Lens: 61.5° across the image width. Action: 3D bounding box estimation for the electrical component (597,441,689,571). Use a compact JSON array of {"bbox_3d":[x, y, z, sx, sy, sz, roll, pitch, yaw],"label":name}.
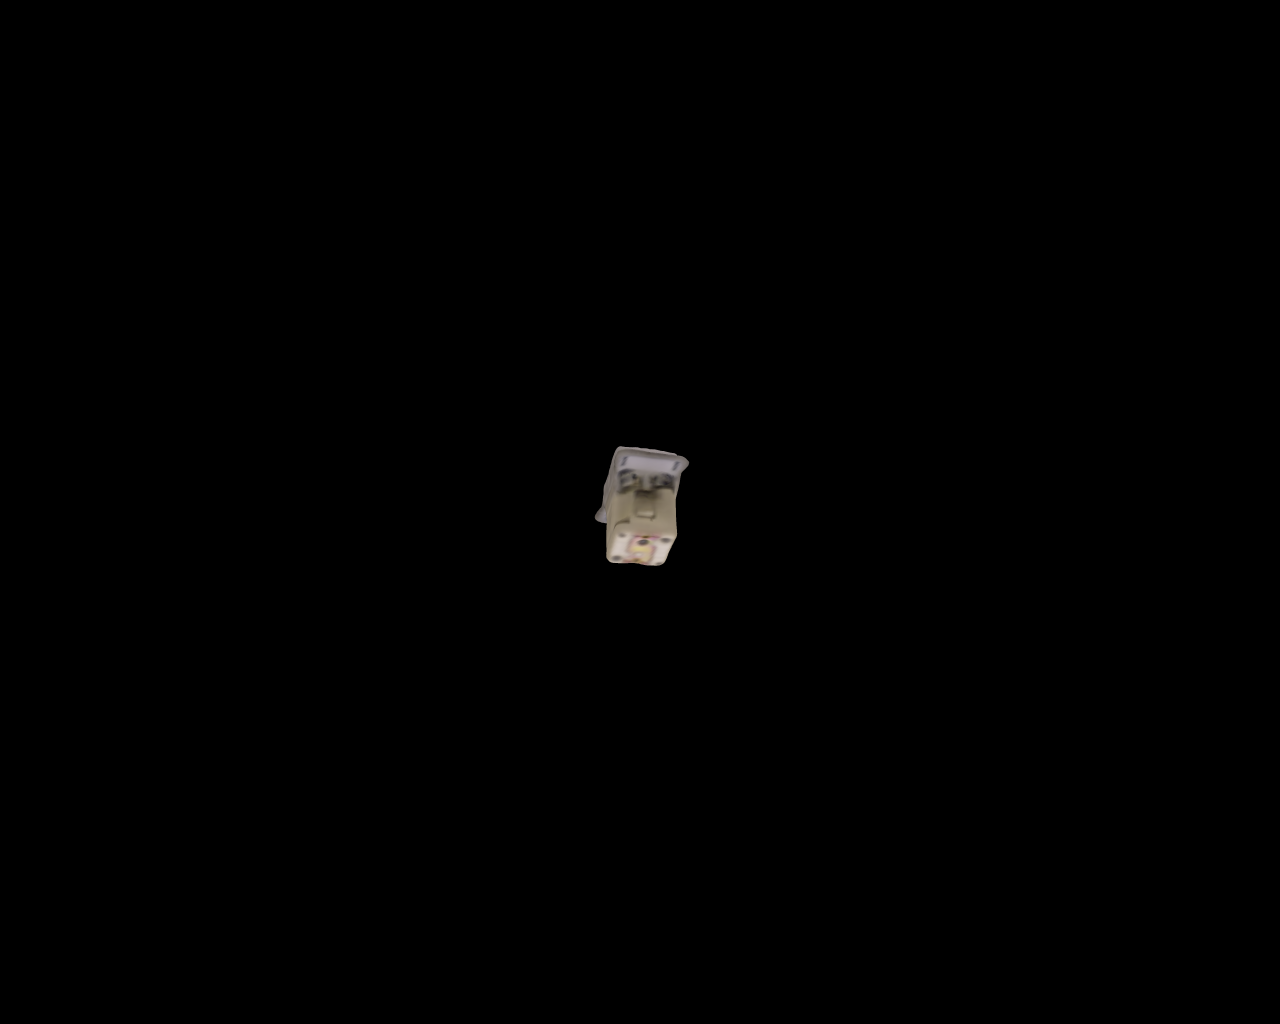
[{"bbox_3d":[0.001,-0.003,0.650,0.042,0.064,0.080,6,-32,-9],"label":"electrical component"}]
